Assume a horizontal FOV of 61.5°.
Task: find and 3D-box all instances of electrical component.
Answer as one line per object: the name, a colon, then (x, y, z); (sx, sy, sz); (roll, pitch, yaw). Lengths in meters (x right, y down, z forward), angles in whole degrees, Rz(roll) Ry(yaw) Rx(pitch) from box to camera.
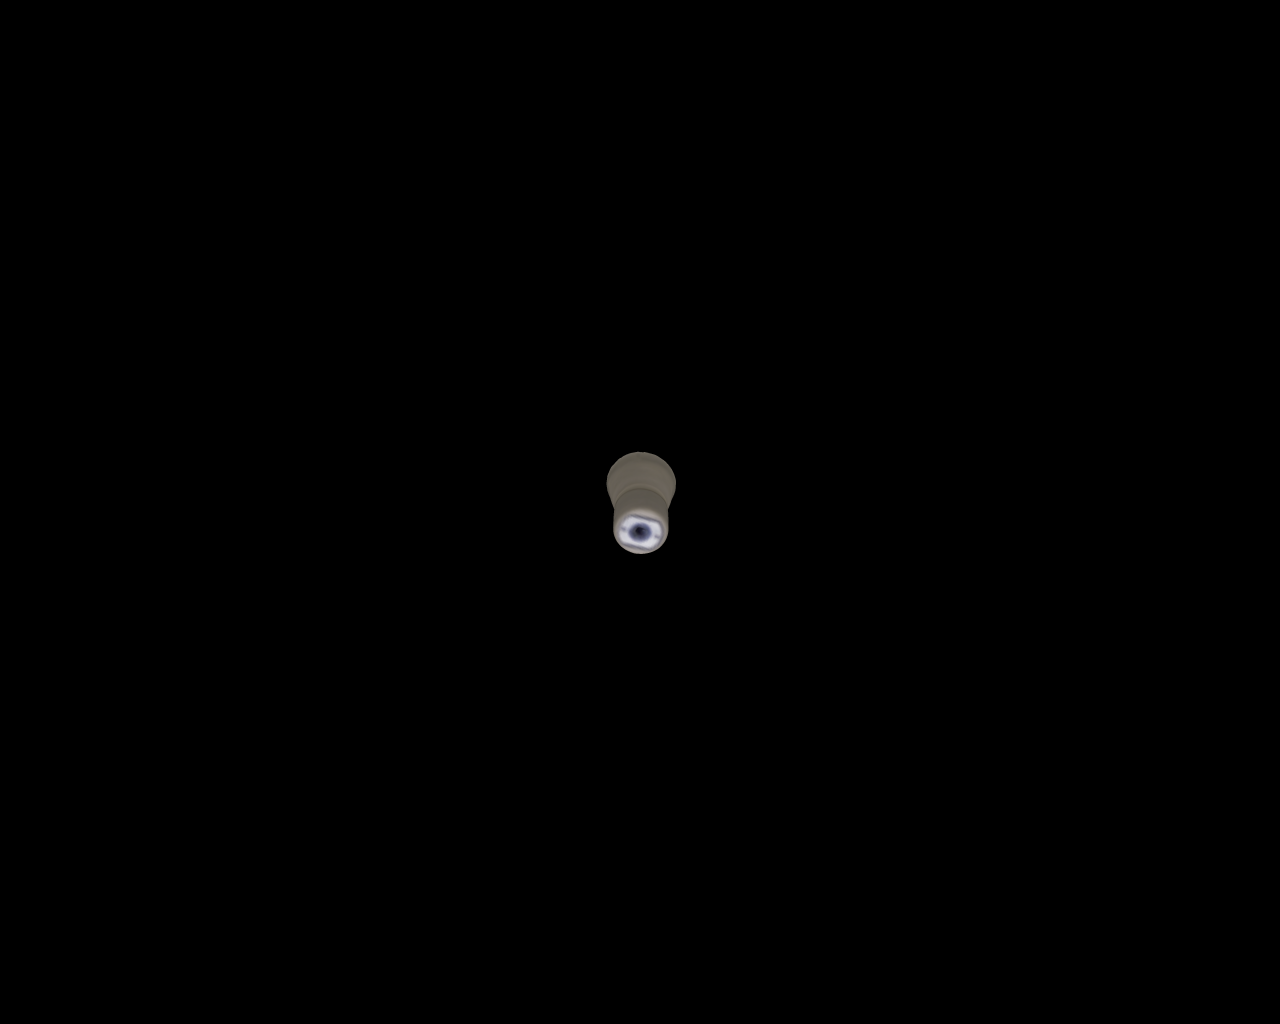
electrical component: (0.001, -0.003, 0.650); (0.044, 0.044, 0.065); (0, 30, 0)
